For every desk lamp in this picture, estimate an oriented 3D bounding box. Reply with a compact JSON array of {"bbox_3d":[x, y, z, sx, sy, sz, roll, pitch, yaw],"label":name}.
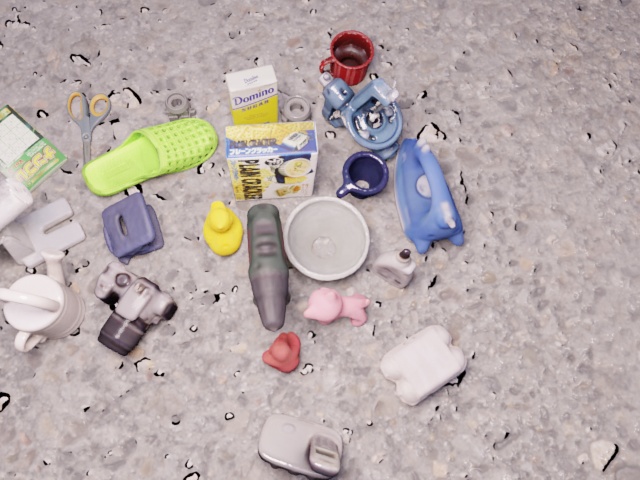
[{"bbox_3d":[-0.558,-0.025,1.008,0.203,0.213,0.118,-31,78,-12],"label":"desk lamp"}]

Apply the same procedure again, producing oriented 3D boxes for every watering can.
[{"bbox_3d":[-0.487,0.102,0.987,0.101,0.194,0.173,-7,75,-6],"label":"watering can"}]

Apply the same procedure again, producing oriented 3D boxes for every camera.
[{"bbox_3d":[-0.354,0.128,1.038,0.143,0.101,0.137,30,74,5],"label":"camera"}]

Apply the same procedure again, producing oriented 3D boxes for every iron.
[{"bbox_3d":[0.212,-0.112,1.128,0.119,0.141,0.258,-13,75,-7],"label":"iron"}]

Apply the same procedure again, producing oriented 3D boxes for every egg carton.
[{"bbox_3d":[0.192,0.230,1.067,0.150,0.069,0.107,-32,79,-12],"label":"egg carton"}]

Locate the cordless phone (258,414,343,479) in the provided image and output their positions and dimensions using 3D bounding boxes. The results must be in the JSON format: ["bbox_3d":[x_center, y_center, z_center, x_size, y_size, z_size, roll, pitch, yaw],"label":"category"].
[{"bbox_3d":[-0.031,0.350,0.956,0.147,0.185,0.094,14,74,0],"label":"cordless phone"}]

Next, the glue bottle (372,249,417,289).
[{"bbox_3d":[0.146,0.044,1.062,0.078,0.173,0.037,33,75,6],"label":"glue bottle"}]

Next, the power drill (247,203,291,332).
[{"bbox_3d":[-0.090,0.060,1.022,0.075,0.208,0.229,-7,75,-6],"label":"power drill"}]

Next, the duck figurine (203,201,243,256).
[{"bbox_3d":[-0.189,-0.026,1.102,0.077,0.086,0.104,-11,75,-7],"label":"duck figurine"}]

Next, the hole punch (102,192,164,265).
[{"bbox_3d":[-0.360,-0.022,1.086,0.101,0.091,0.108,-19,76,-9],"label":"hole punch"}]

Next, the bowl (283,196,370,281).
[{"bbox_3d":[0.010,0.004,1.115,0.167,0.075,0.167,1,74,-4],"label":"bowl"}]

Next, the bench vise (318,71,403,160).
[{"bbox_3d":[0.076,-0.259,1.119,0.207,0.219,0.121,25,74,3],"label":"bench vise"}]

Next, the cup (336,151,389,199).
[{"bbox_3d":[0.076,-0.110,1.142,0.118,0.095,0.091,-40,80,-13],"label":"cup"}]

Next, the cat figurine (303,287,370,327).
[{"bbox_3d":[0.031,0.121,1.061,0.128,0.118,0.067,-1,74,-4],"label":"cat figurine"}]

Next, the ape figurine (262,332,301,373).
[{"bbox_3d":[-0.069,0.204,1.043,0.078,0.092,0.076,-18,76,-9],"label":"ape figurine"}]
